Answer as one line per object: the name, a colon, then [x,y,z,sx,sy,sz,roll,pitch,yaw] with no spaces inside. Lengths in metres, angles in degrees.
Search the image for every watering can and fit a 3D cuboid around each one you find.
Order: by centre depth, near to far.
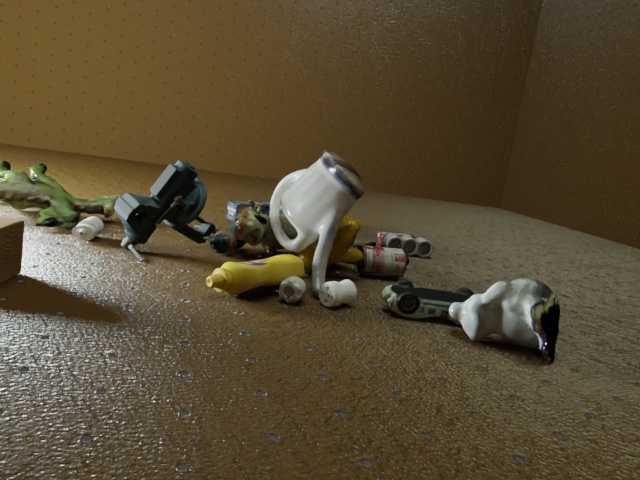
watering can: [0.003,-0.053,1.059,0.102,0.223,0.355,36,15,-41]

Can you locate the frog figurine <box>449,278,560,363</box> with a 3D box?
frog figurine: [0.303,0.120,0.849,0.159,0.124,0.135,6,-28,44]

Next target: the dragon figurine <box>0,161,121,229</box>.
dragon figurine: [-0.661,-0.090,1.195,0.245,0.121,0.412,25,19,31]
